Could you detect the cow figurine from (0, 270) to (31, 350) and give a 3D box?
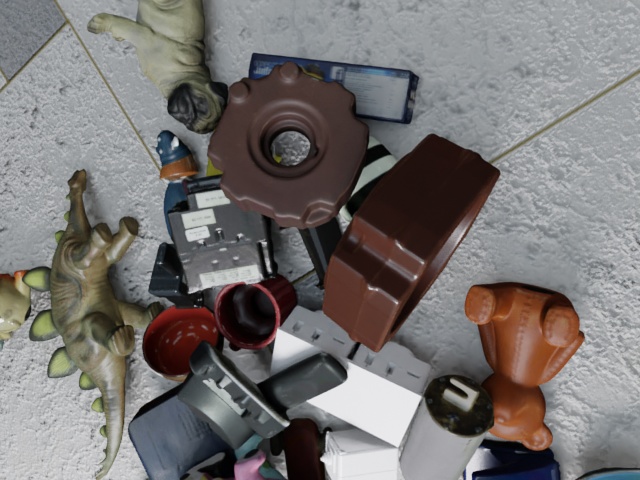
[{"bbox_3d":[-0.526,0.117,0.860,0.195,0.085,0.127,-11,82,41],"label":"cow figurine"}]

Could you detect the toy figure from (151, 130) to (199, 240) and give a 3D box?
[{"bbox_3d":[-0.195,-0.074,0.744,0.064,0.058,0.154,-7,92,13],"label":"toy figure"}]

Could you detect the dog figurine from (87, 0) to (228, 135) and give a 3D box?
[{"bbox_3d":[-0.168,-0.253,0.693,0.190,0.121,0.172,41,113,-7],"label":"dog figurine"}]

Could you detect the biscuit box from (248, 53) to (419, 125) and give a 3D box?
[{"bbox_3d":[0.013,-0.183,0.652,0.203,0.063,0.059,12,104,17],"label":"biscuit box"}]

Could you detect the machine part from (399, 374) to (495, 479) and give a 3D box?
[{"bbox_3d":[0.145,0.234,0.632,0.079,0.079,0.243,21,136,14],"label":"machine part"}]

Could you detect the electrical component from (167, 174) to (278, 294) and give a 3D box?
[{"bbox_3d":[-0.116,-0.011,0.649,0.115,0.058,0.134,-8,106,-1],"label":"electrical component"}]

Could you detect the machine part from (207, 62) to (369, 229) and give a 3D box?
[{"bbox_3d":[-0.033,-0.101,0.584,0.179,0.056,0.179,0,81,1],"label":"machine part"}]

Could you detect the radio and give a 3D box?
[{"bbox_3d":[-0.168,0.320,0.768,0.131,0.073,0.229,-26,89,-7],"label":"radio"}]

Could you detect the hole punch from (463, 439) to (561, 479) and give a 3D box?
[{"bbox_3d":[0.233,0.313,0.652,0.116,0.092,0.142,-2,95,15],"label":"hole punch"}]

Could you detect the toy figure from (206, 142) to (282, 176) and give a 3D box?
[{"bbox_3d":[-0.119,-0.067,0.707,0.089,0.082,0.180,22,108,12],"label":"toy figure"}]

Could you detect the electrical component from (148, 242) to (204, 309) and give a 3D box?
[{"bbox_3d":[-0.196,0.043,0.721,0.048,0.119,0.075,-3,68,19],"label":"electrical component"}]

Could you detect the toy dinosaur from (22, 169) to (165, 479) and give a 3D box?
[{"bbox_3d":[-0.336,0.126,0.804,0.199,0.105,0.471,-13,86,27],"label":"toy dinosaur"}]

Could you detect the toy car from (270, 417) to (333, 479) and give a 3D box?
[{"bbox_3d":[-0.017,0.350,0.758,0.089,0.053,0.202,-7,93,9],"label":"toy car"}]

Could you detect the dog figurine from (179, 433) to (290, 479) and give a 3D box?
[{"bbox_3d":[-0.072,0.373,0.685,0.191,0.108,0.219,-31,91,-12],"label":"dog figurine"}]

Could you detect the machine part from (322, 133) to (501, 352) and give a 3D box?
[{"bbox_3d":[0.091,0.003,0.568,0.087,0.200,0.201,34,63,15],"label":"machine part"}]

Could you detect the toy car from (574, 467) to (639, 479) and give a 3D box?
[{"bbox_3d":[0.340,0.330,0.608,0.109,0.103,0.161,-14,84,10],"label":"toy car"}]

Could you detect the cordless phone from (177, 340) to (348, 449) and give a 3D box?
[{"bbox_3d":[-0.069,0.164,0.653,0.184,0.089,0.146,-35,105,32],"label":"cordless phone"}]

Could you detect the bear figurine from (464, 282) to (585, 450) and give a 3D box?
[{"bbox_3d":[0.218,0.149,0.609,0.120,0.132,0.195,17,99,30],"label":"bear figurine"}]

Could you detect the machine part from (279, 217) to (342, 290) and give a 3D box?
[{"bbox_3d":[-0.001,-0.002,0.702,0.084,0.039,0.139,-24,89,12],"label":"machine part"}]
